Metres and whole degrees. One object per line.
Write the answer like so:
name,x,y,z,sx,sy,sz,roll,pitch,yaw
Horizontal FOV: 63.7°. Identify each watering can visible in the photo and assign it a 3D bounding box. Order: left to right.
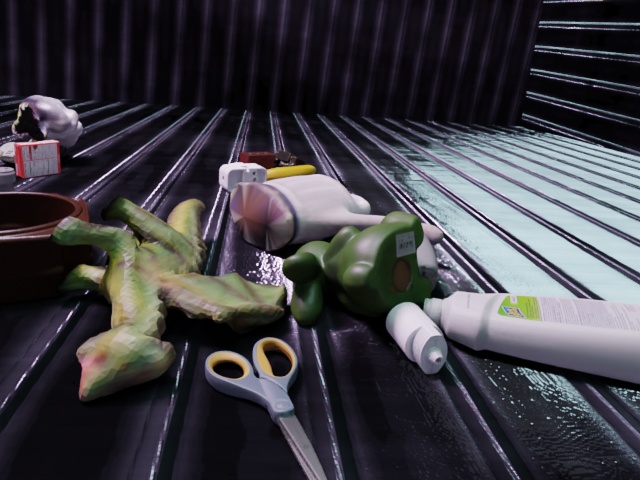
watering can,0.003,-0.042,0.826,0.226,0.102,0.350,-14,26,-41

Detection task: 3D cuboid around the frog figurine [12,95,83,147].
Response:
frog figurine,-0.627,-0.282,1.229,0.137,0.122,0.161,-3,11,24

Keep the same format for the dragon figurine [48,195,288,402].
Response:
dragon figurine,-0.152,0.042,0.611,0.243,0.120,0.416,26,25,9
